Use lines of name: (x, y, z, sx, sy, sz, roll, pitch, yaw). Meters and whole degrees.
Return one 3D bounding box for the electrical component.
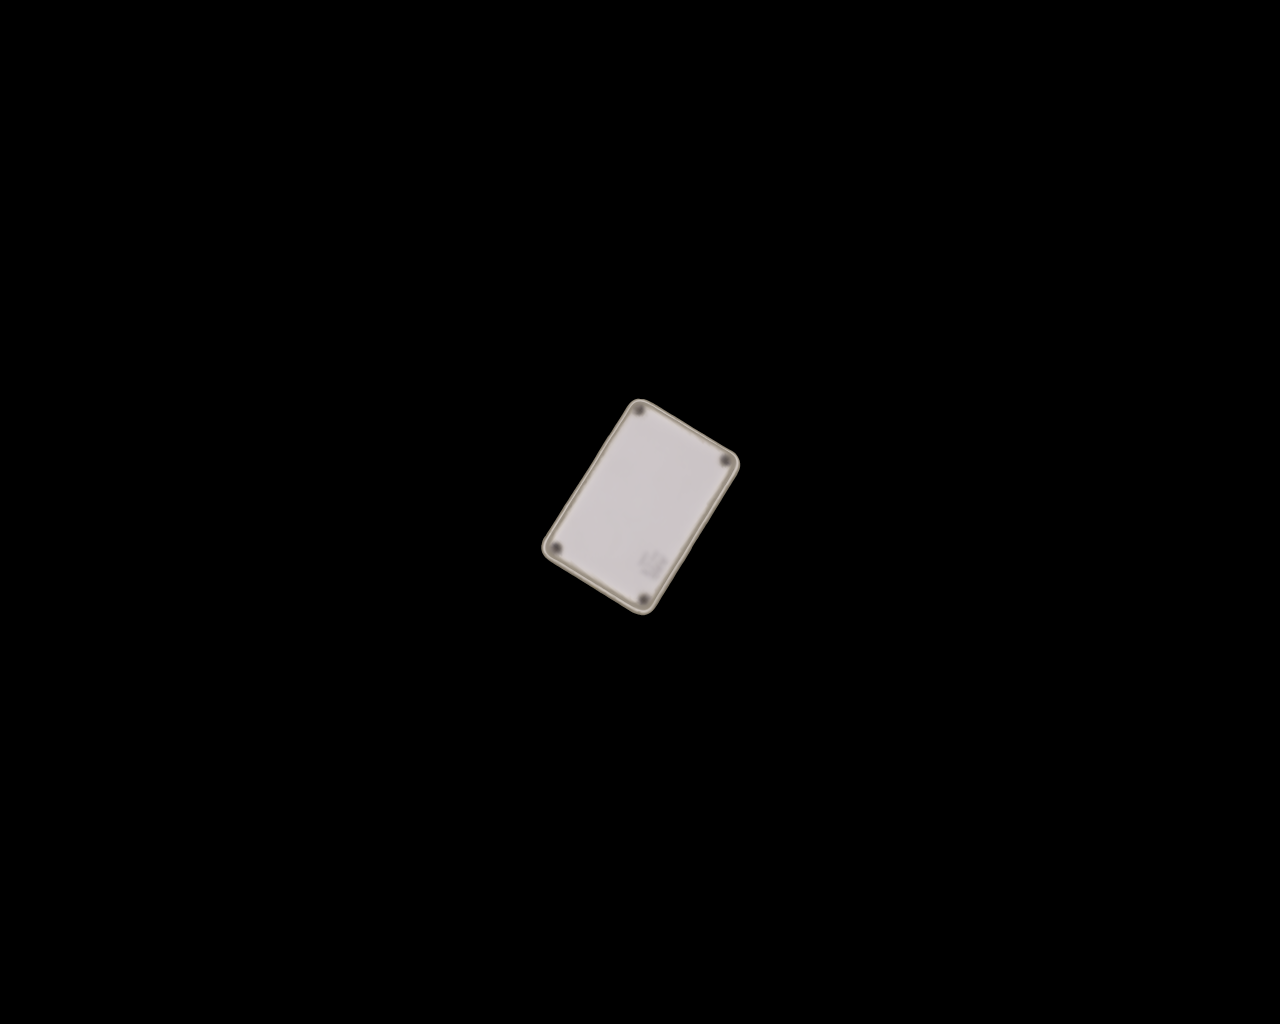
electrical component: (0.001, -0.003, 0.650, 0.078, 0.113, 0.057, 32, -4, 2)
